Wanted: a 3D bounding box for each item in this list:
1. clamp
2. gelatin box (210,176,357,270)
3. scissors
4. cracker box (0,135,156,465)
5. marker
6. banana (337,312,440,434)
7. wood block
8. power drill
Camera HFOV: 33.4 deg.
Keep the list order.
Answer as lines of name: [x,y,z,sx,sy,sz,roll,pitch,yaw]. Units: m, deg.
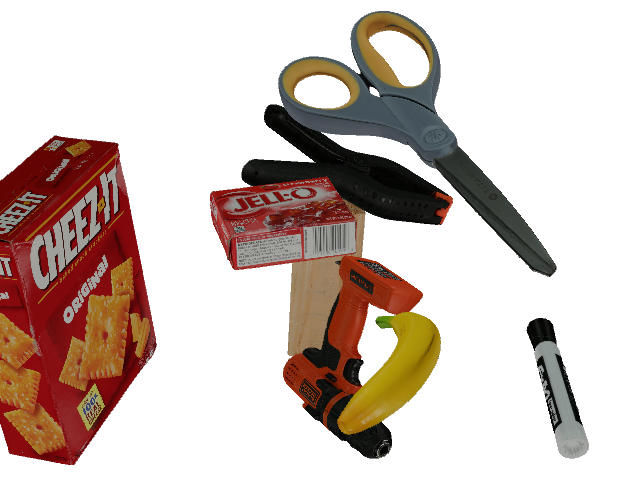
clamp: [0.024,-0.060,1.028,0.210,0.036,0.164,24,28,1]
gelatin box: [-0.027,-0.014,0.738,0.089,0.030,0.073,-7,28,-13]
scissors: [0.037,-0.046,0.527,0.096,0.202,0.016,-15,-42,0]
cracker box: [-0.208,0.047,0.868,0.072,0.214,0.164,6,33,17]
marker: [0.156,0.093,0.708,0.020,0.020,0.121,0,36,-1]
banana: [0.067,0.106,0.911,0.070,0.037,0.197,-27,11,22]
wood block: [0.007,0.041,1.389,0.090,0.206,0.091,4,23,0]
power drill: [0.043,0.125,1.184,0.057,0.188,0.185,13,16,-41]
